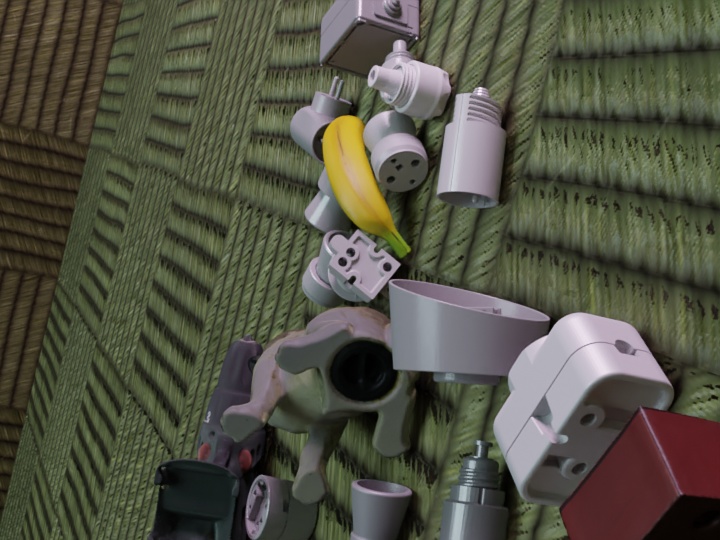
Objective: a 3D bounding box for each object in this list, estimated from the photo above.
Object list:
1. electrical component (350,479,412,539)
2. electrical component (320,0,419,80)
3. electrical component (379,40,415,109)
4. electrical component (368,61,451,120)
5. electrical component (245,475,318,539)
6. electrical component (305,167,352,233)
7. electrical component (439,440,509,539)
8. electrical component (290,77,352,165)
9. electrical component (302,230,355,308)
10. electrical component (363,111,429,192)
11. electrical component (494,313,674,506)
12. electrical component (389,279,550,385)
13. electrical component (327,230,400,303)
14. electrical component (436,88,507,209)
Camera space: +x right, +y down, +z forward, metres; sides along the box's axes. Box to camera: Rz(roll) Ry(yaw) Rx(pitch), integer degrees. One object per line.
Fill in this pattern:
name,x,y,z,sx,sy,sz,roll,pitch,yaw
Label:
electrical component,0.011,0.187,0.773,0.044,0.044,0.065,-170,88,-67
electrical component,0.011,-0.221,0.954,0.096,0.062,0.061,-39,44,55
electrical component,0.034,-0.168,0.910,0.035,0.035,0.061,-46,35,50
electrical component,0.037,-0.146,0.855,0.043,0.062,0.043,-42,41,53
electrical component,-0.068,0.208,0.931,0.055,0.047,0.055,-43,41,53
electrical component,-0.020,-0.065,0.966,0.055,0.045,0.045,-64,26,28
electrical component,0.071,0.144,0.658,0.040,0.040,0.078,-16,64,64
electrical component,-0.031,-0.146,1.036,0.077,0.043,0.079,46,120,63
electrical component,-0.021,0.000,0.937,0.055,0.045,0.045,-59,29,36
electrical component,0.029,-0.096,0.870,0.045,0.045,0.055,-61,29,34
electrical component,0.116,0.073,0.576,0.095,0.054,0.059,-63,27,29
electrical component,0.065,0.037,0.655,0.099,0.099,0.064,172,102,-65
electrical component,0.000,0.000,0.873,0.048,0.066,0.055,-51,1,-13
electrical component,0.080,-0.088,0.752,0.043,0.043,0.081,-14,66,64
